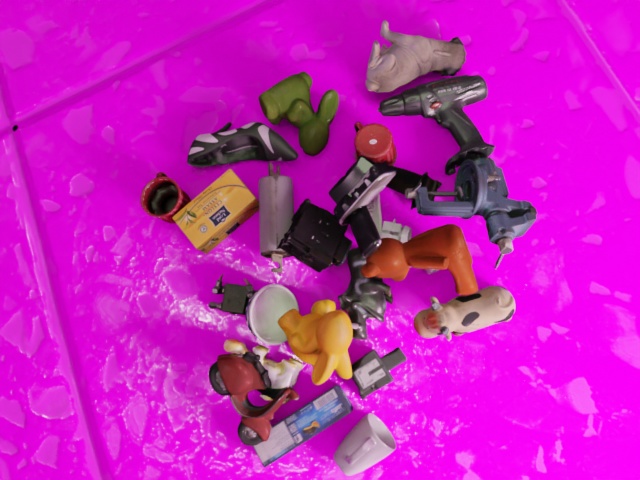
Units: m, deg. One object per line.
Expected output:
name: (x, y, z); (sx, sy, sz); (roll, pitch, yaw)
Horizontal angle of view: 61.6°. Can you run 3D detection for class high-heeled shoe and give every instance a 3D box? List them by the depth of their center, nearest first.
high-heeled shoe: (-0.179, -0.189, 1.188); (0.249, 0.086, 0.145); (25, 65, 30)

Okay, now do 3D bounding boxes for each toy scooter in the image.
toy scooter: (-0.119, 0.284, 1.017); (0.135, 0.075, 0.184); (-29, 85, 7)

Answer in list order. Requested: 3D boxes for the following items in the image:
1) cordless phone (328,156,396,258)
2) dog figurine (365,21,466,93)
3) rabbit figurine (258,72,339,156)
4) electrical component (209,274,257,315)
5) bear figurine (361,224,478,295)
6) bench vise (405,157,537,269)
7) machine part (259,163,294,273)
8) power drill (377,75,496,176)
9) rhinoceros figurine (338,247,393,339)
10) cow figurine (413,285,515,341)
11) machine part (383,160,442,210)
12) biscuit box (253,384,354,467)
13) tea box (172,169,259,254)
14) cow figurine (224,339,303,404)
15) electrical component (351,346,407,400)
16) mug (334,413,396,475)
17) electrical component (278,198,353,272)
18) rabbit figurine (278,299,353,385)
cordless phone: (0.098, -0.063, 1.031); (0.146, 0.088, 0.184); (-47, 33, 22)
dog figurine: (0.207, -0.370, 1.155); (0.191, 0.121, 0.172); (18, 81, 12)
rabbit figurine: (-0.032, -0.273, 1.195); (0.159, 0.121, 0.170); (-33, 91, -6)
electrical component: (-0.184, 0.118, 1.144); (0.102, 0.045, 0.078); (13, 78, 12)
bear figurine: (0.183, 0.044, 1.014); (0.196, 0.120, 0.131); (-19, 119, 15)
bench vise: (0.289, -0.068, 1.058); (0.241, 0.128, 0.223); (1, 68, -8)
machine part: (-0.092, -0.049, 1.153); (0.079, 0.079, 0.243); (-6, 76, 8)
power drill: (0.261, -0.244, 1.143); (0.232, 0.086, 0.207); (-20, 67, 2)
rhinoceros figurine: (0.091, 0.105, 1.086); (0.112, 0.073, 0.190); (-1, 76, 8)
cow figurine: (0.273, 0.141, 1.018); (0.195, 0.127, 0.085); (-17, 72, 3)
machine part: (0.182, -0.115, 1.129); (0.139, 0.039, 0.084); (25, 86, -6)
biscuit box: (-0.033, 0.361, 1.051); (0.203, 0.062, 0.059); (-33, 73, 0)
tea box: (-0.224, -0.062, 1.183); (0.169, 0.068, 0.098); (-42, 73, -3)
cow figurine: (-0.127, 0.263, 1.091); (0.167, 0.068, 0.098); (18, 87, 14)
electrical component: (0.113, 0.253, 1.059); (0.119, 0.047, 0.075); (-36, 74, 0)
mug: (0.077, 0.394, 1.006); (0.107, 0.109, 0.081); (-45, 80, 11)
electrical component: (-0.002, -0.003, 1.106); (0.134, 0.058, 0.115); (30, 63, -12)
rabbit figurine: (0.004, 0.188, 1.018); (0.122, 0.173, 0.162); (-1, 73, -27)
